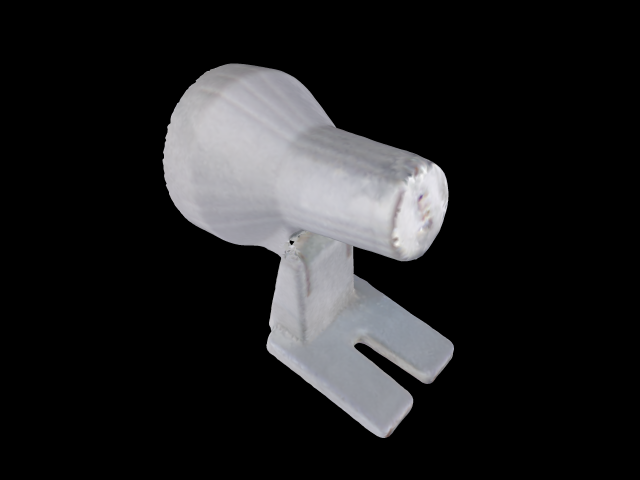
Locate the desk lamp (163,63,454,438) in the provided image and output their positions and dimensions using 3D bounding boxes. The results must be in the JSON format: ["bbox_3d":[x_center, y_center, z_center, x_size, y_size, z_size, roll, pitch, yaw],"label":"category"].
[{"bbox_3d":[0.004,0.001,0.400,0.202,0.214,0.118,33,58,24],"label":"desk lamp"}]
